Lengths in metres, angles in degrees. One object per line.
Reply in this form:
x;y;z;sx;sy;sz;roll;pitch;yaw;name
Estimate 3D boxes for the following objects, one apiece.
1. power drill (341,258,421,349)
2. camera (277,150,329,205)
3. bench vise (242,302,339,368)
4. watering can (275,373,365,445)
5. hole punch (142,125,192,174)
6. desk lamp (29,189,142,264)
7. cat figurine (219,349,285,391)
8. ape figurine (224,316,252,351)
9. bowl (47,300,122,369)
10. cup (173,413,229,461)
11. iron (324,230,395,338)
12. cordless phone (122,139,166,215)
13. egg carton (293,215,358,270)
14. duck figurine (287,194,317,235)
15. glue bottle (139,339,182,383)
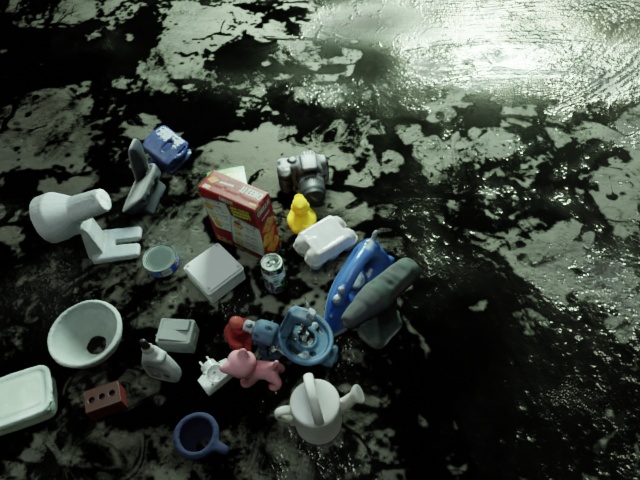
0.130;0.150;1.245;0.075;0.209;0.230;34;64;24;power drill
-0.042;-0.166;1.543;0.143;0.101;0.136;-9;55;-2;camera
-0.067;0.203;1.212;0.207;0.220;0.121;-4;55;1;bench vise
-0.002;0.326;1.138;0.173;0.194;0.100;-29;58;-16;watering can
-0.437;-0.261;1.641;0.101;0.091;0.109;24;60;19;hole punch
-0.574;-0.040;1.419;0.203;0.214;0.118;-8;55;-2;desk lamp
-0.145;0.272;1.232;0.127;0.118;0.067;1;55;5;cat figurine
-0.185;0.205;1.297;0.076;0.092;0.078;29;62;22;ape figurine
-0.526;0.227;1.313;0.167;0.075;0.167;-2;55;3;bowl
-0.228;0.411;1.153;0.117;0.095;0.092;19;58;16;cup
0.077;0.099;1.325;0.118;0.141;0.259;24;60;19;iron
-0.488;-0.166;1.519;0.094;0.185;0.147;3;55;6;cordless phone
0.013;0.005;1.439;0.150;0.069;0.107;-32;59;-18;egg carton
-0.049;-0.071;1.486;0.077;0.086;0.104;-8;55;-1;duck figurine
-0.352;0.253;1.224;0.078;0.173;0.037;11;56;11;glue bottle
